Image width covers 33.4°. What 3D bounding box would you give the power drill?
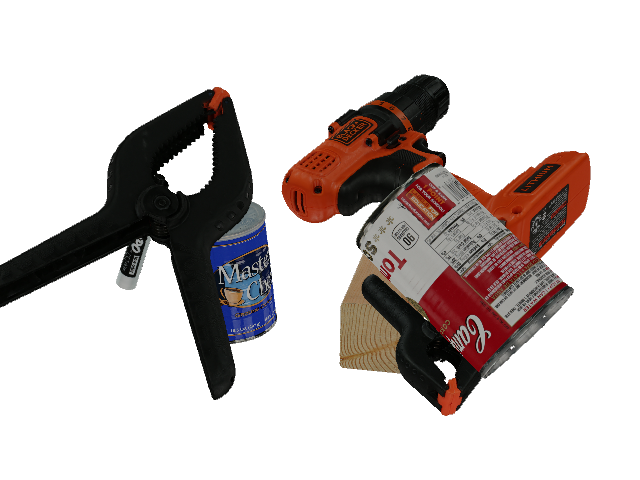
[{"bbox_3d":[0.093,-0.052,0.768,0.188,0.057,0.184,21,46,33],"label":"power drill"}]

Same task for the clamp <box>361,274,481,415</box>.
[{"bbox_3d":[0.113,0.085,0.958,0.120,0.039,0.171,-8,40,-9],"label":"clamp"}]

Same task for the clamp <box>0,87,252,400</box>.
[{"bbox_3d":[-0.093,-0.007,0.675,0.164,0.209,0.036,26,-29,7],"label":"clamp"}]

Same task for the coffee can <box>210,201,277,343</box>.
[{"bbox_3d":[-0.109,0.035,1.255,0.103,0.140,0.103,-4,26,2],"label":"coffee can"}]

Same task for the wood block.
[{"bbox_3d":[0.086,0.085,1.379,0.091,0.090,0.206,4,20,9],"label":"wood block"}]

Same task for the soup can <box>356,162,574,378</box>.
[{"bbox_3d":[0.077,0.015,0.582,0.102,0.068,0.068,46,14,15],"label":"soup can"}]

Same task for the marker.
[{"bbox_3d":[-0.160,-0.007,0.958,0.020,0.121,0.020,17,31,-11],"label":"marker"}]
